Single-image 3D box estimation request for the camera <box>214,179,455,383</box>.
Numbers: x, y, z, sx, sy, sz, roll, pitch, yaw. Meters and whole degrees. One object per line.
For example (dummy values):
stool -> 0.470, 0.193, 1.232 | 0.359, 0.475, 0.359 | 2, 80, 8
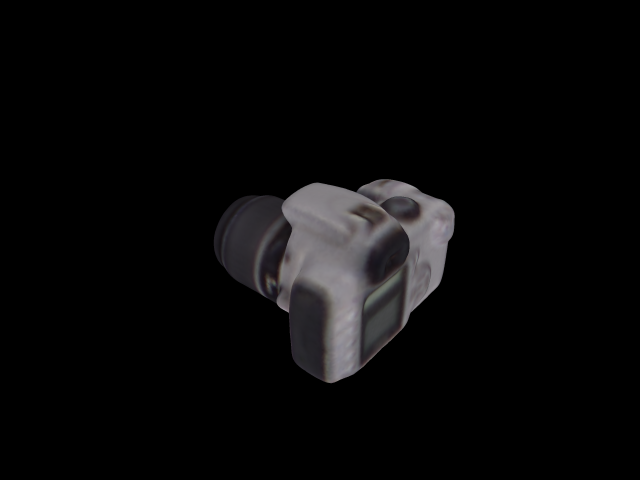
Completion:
camera -> 0.004, 0.001, 0.400 | 0.136, 0.101, 0.143 | 24, 41, 31
